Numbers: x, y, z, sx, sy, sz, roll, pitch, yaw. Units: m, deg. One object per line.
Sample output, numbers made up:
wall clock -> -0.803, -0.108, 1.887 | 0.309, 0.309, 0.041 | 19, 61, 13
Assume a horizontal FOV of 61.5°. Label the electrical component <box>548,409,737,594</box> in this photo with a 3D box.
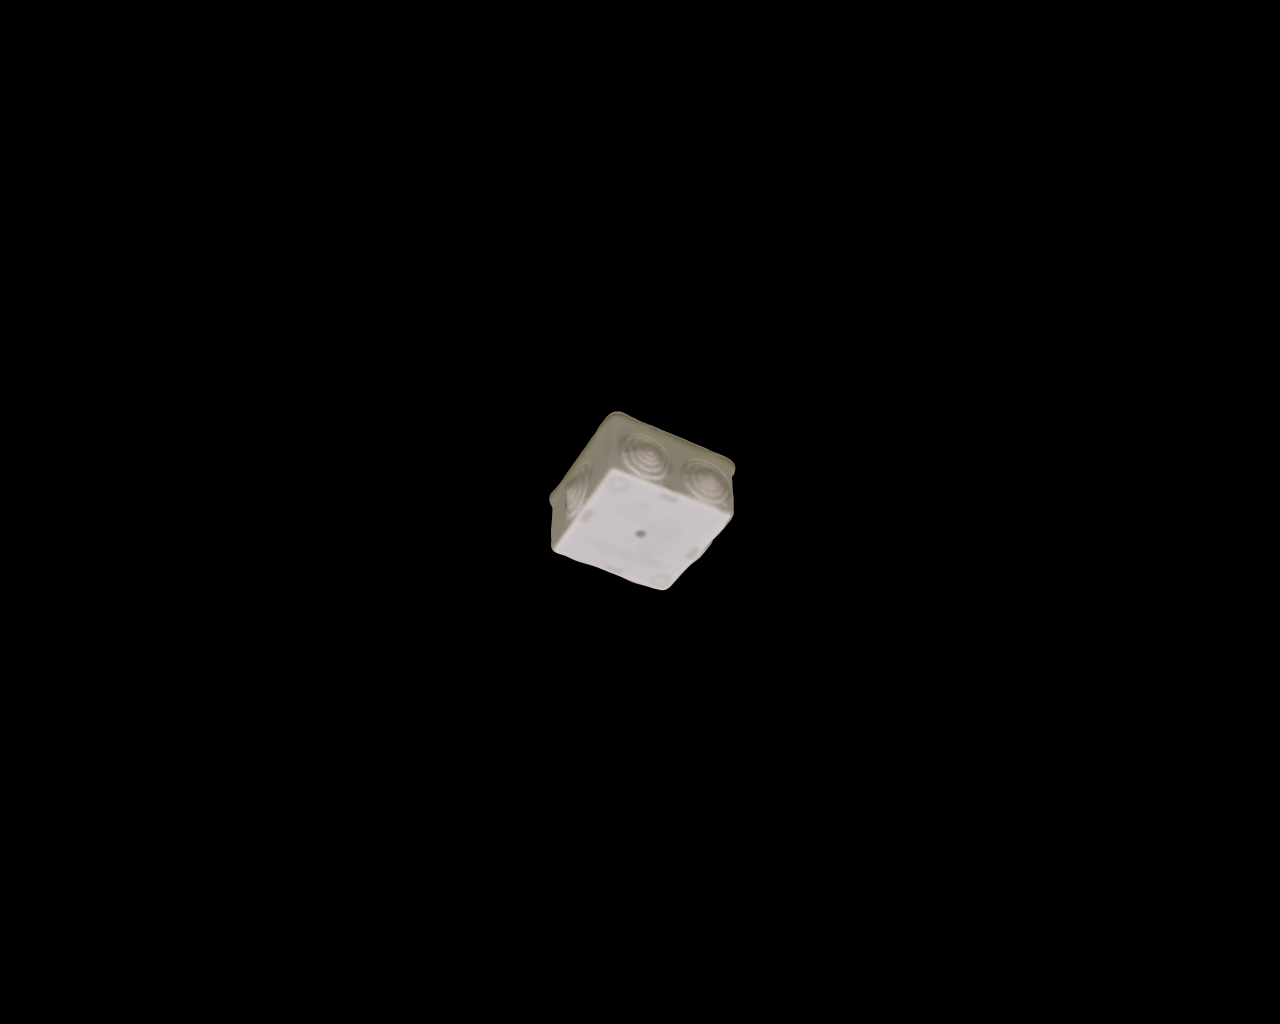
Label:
electrical component -> 0.001, -0.003, 0.650 | 0.100, 0.048, 0.099 | 22, -48, -21
